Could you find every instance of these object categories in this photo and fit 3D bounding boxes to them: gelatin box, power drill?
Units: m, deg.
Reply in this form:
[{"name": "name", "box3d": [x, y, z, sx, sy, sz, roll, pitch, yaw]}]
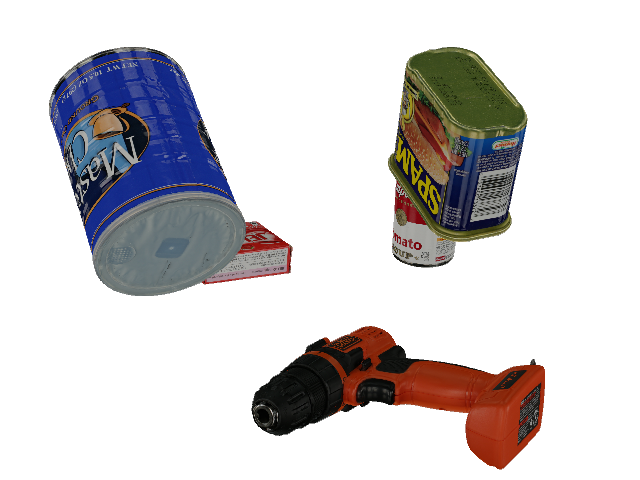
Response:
[{"name": "gelatin box", "box3d": [-0.081, 0.010, 0.982, 0.089, 0.030, 0.073, -8, 23, -27]}, {"name": "power drill", "box3d": [0.063, 0.118, 0.811, 0.188, 0.057, 0.184, 11, 18, 29]}]

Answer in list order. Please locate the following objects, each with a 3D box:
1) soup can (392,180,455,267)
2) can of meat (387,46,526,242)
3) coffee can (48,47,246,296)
[{"name": "soup can", "box3d": [0.111, -0.031, 1.118, 0.068, 0.102, 0.068, 1, 26, -1]}, {"name": "can of meat", "box3d": [0.087, -0.064, 0.686, 0.057, 0.084, 0.102, -10, 42, -17]}, {"name": "coffee can", "box3d": [-0.121, -0.048, 0.733, 0.102, 0.140, 0.103, -17, -32, -11]}]
